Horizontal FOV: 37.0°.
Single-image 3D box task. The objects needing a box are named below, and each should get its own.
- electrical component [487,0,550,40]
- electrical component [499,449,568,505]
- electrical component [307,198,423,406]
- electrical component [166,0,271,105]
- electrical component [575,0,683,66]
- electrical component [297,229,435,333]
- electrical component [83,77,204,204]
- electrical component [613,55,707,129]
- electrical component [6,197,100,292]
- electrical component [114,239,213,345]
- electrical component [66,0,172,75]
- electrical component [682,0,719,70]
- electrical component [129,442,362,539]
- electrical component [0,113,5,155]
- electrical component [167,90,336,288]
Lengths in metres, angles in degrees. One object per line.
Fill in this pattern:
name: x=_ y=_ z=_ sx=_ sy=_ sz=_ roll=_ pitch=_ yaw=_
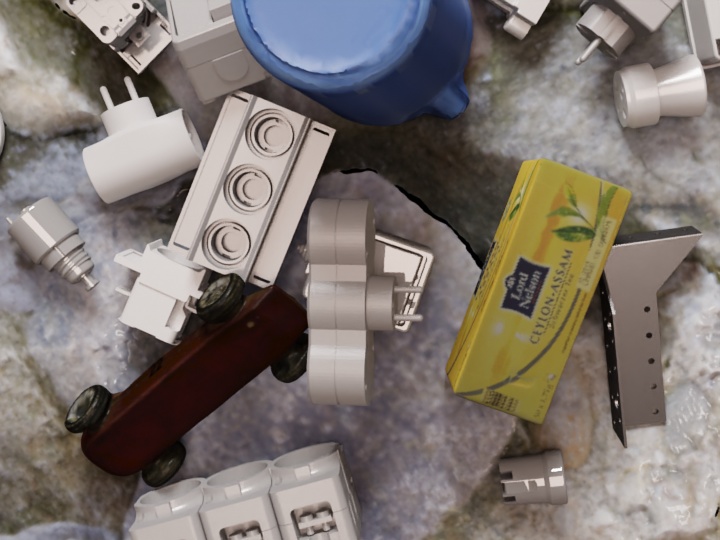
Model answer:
electrical component: x=0.108 y=-0.206 z=0.760 sx=0.055 sy=0.048 sz=0.066 roll=30 pitch=94 yaw=-9
electrical component: x=0.128 y=0.154 z=0.792 sx=0.046 sy=0.040 sz=0.040 roll=-7 pitch=94 yaw=8
electrical component: x=0.005 y=0.022 z=0.715 sx=0.074 sy=0.052 sz=0.138 roll=1 pitch=95 yaw=8
electrical component: x=-0.097 y=-0.173 z=0.744 sx=0.062 sy=0.096 sz=0.061 roll=-20 pitch=134 yaw=3
electrical component: x=0.175 y=-0.172 z=0.741 sx=0.047 sy=0.083 sz=0.075 roll=40 pitch=94 yaw=-2
electrical component: x=0.000 y=0.000 z=0.770 sx=0.096 sy=0.061 sz=0.061 roll=19 pitch=95 yaw=0
electrical component: x=-0.162 y=-0.098 z=0.774 sx=0.077 sy=0.044 sz=0.079 roll=-22 pitch=94 yaw=3
electrical component: x=0.212 y=-0.126 z=0.764 sx=0.055 sy=0.045 sz=0.045 roll=-10 pitch=94 yaw=2
electrical component: x=-0.220 y=-0.017 z=0.784 sx=0.040 sy=0.040 sz=0.078 roll=-41 pitch=93 yaw=4
electrical component: x=-0.141 y=0.017 z=0.785 sx=0.081 sy=0.042 sz=0.063 roll=24 pitch=98 yaw=0
electrical component: x=-0.173 y=-0.182 z=0.758 sx=0.081 sy=0.064 sz=0.042 roll=45 pitch=95 yaw=-3
electrical component: x=0.283 y=-0.206 z=0.750 sx=0.109 sy=0.056 sz=0.108 roll=-12 pitch=94 yaw=2
electrical component: x=-0.079 y=0.175 z=0.771 sx=0.150 sy=0.089 sz=0.061 roll=-15 pitch=94 yaw=2
electrical component: x=-0.303 y=-0.100 z=0.774 sx=0.080 sy=0.051 sz=0.080 roll=0 pitch=95 yaw=1
electrical component: x=-0.076 y=-0.057 z=0.766 sx=0.079 sy=0.063 sz=0.121 roll=22 pitch=95 yaw=-1
